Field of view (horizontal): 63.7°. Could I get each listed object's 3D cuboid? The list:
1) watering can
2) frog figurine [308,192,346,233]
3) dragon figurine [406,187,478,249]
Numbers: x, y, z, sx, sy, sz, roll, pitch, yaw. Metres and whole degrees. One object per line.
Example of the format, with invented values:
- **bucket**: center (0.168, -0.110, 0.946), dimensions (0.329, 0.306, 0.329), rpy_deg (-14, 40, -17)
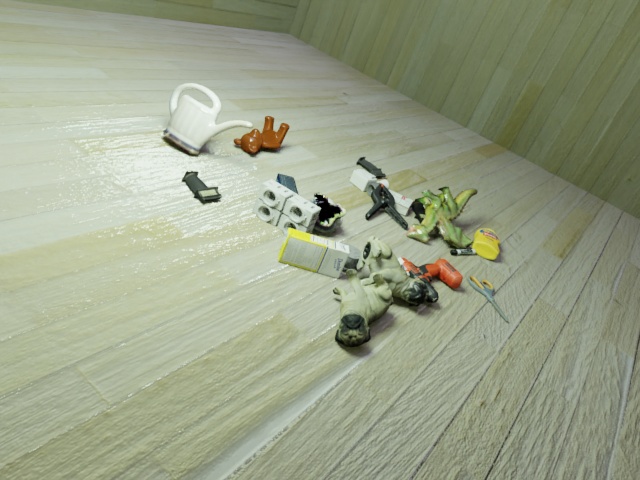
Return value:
- **watering can**: center (-0.396, -0.388, 1.733), dimensions (0.351, 0.222, 0.104), rpy_deg (35, 12, 22)
- **frog figurine**: center (0.005, -0.082, 1.639), dimensions (0.137, 0.123, 0.159), rpy_deg (12, -6, -10)
- **dragon figurine**: center (0.477, -0.074, 1.886), dimensions (0.412, 0.246, 0.120), rpy_deg (-9, -20, -28)
